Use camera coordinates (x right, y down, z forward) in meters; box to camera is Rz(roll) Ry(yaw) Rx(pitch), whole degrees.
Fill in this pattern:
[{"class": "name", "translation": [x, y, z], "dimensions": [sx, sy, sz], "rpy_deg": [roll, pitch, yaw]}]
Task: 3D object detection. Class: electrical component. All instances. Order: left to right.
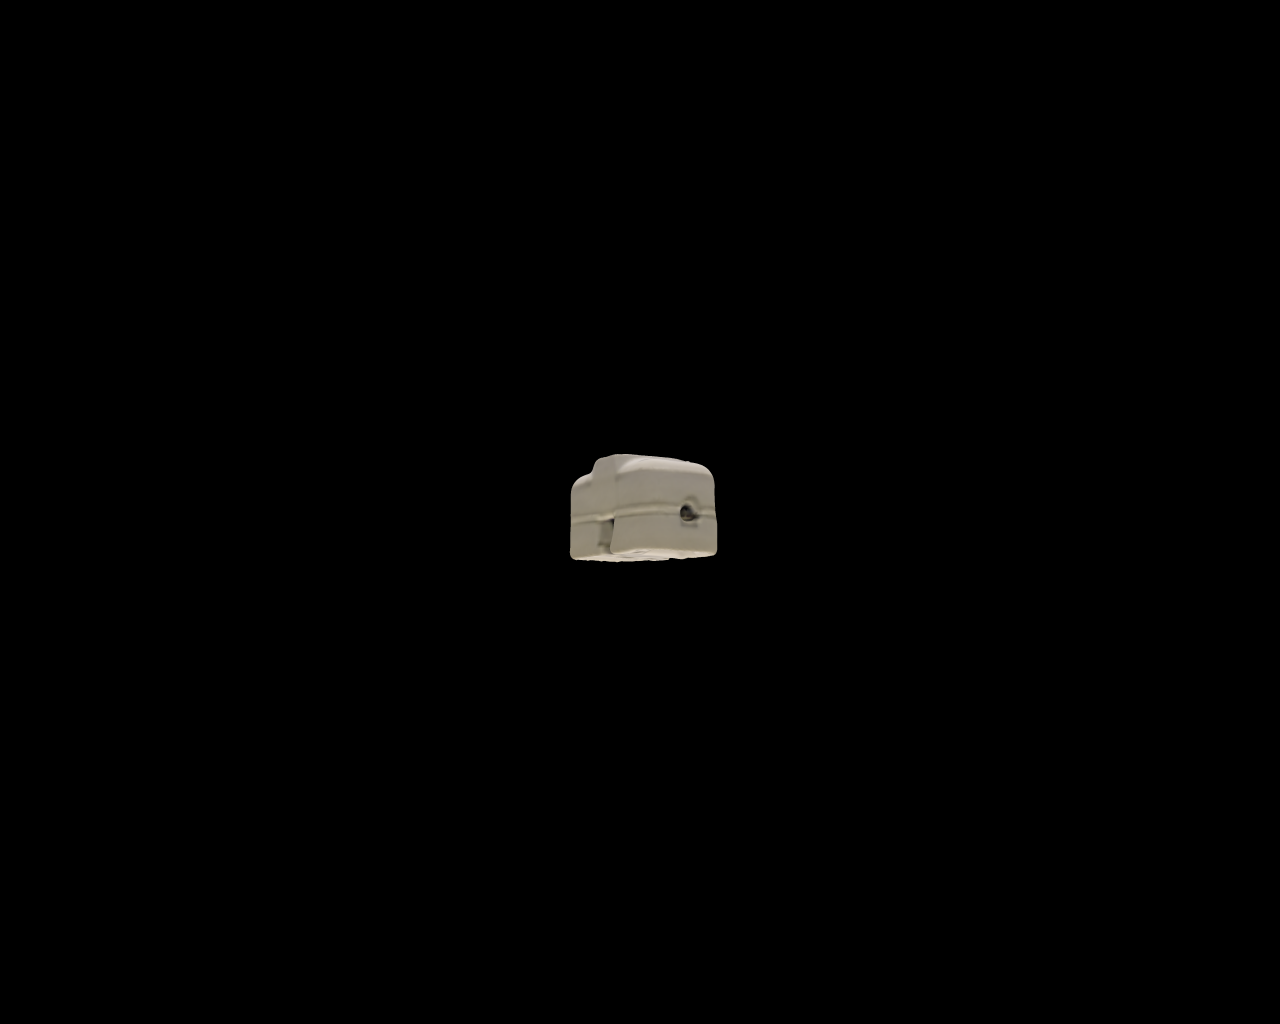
[{"class": "electrical component", "translation": [0.001, -0.003, 0.650], "dimensions": [0.054, 0.059, 0.095], "rpy_deg": [5, -8, -35]}]
